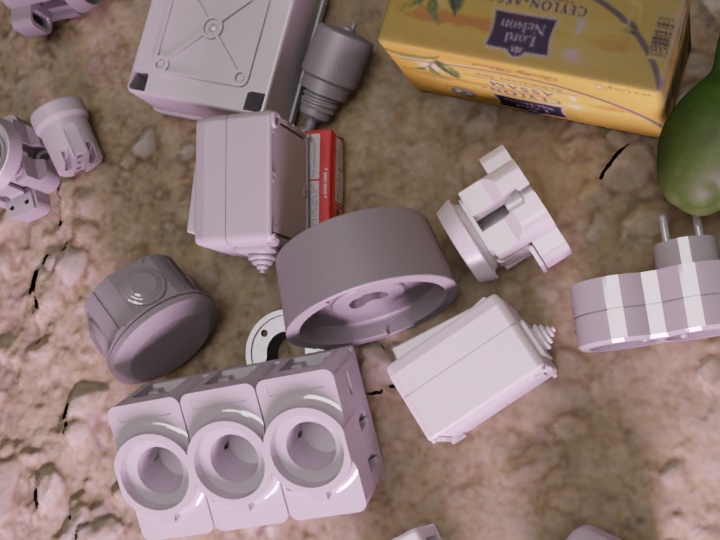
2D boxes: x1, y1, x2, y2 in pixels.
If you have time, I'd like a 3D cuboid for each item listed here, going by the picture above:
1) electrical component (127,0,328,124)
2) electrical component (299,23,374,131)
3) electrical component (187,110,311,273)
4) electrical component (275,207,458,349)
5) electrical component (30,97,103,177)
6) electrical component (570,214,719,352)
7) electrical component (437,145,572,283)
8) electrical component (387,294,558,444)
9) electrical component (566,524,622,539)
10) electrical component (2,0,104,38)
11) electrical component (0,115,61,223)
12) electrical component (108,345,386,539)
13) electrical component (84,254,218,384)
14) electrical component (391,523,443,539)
[{"bbox_3d":[-0.090,-0.156,0.738,0.109,0.056,0.108,13,85,20],"label":"electrical component"},{"bbox_3d":[-0.021,-0.129,0.721,0.040,0.040,0.078,28,105,20],"label":"electrical component"},{"bbox_3d":[-0.070,-0.045,0.677,0.061,0.062,0.096,-3,81,19],"label":"electrical component"},{"bbox_3d":[0.000,0.000,0.659,0.108,0.108,0.060,-22,69,13],"label":"electrical component"},{"bbox_3d":[-0.211,-0.096,0.777,0.040,0.040,0.046,-28,79,12],"label":"electrical component"},{"bbox_3d":[0.191,0.001,0.624,0.138,0.052,0.073,-10,78,16],"label":"electrical component"},{"bbox_3d":[0.085,-0.028,0.661,0.057,0.058,0.078,-32,73,7],"label":"electrical component"},{"bbox_3d":[0.072,0.054,0.648,0.096,0.062,0.061,-35,72,10],"label":"electrical component"},{"bbox_3d":[0.127,0.197,0.611,0.059,0.054,0.095,24,89,20],"label":"electrical component"},{"bbox_3d":[-0.225,-0.215,0.792,0.057,0.058,0.078,-6,79,20],"label":"electrical component"},{"bbox_3d":[-0.259,-0.078,0.780,0.058,0.057,0.078,-22,75,13],"label":"electrical component"},{"bbox_3d":[-0.071,0.109,0.671,0.150,0.062,0.089,-12,99,16],"label":"electrical component"},{"bbox_3d":[-0.139,0.033,0.711,0.080,0.080,0.051,-44,66,6],"label":"electrical component"},{"bbox_3d":[0.026,0.208,0.646,0.076,0.047,0.083,-30,73,11],"label":"electrical component"}]
